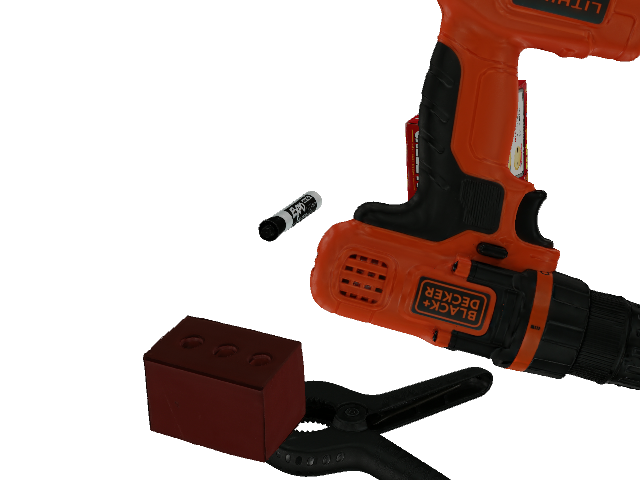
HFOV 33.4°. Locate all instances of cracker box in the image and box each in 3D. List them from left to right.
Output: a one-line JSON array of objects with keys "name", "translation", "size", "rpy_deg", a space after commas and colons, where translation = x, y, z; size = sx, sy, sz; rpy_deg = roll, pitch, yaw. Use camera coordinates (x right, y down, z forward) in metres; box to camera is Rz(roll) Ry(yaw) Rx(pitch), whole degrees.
[{"name": "cracker box", "translation": [0.157, -0.069, 1.120], "size": [0.072, 0.164, 0.213], "rpy_deg": [5, 21, 26]}]

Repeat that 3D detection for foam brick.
[{"name": "foam brick", "translation": [-0.054, 0.084, 0.609], "size": [0.078, 0.051, 0.052], "rpy_deg": [11, 27, 21]}]

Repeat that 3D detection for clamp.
[{"name": "clamp", "translation": [0.031, 0.137, 0.802], "size": [0.210, 0.036, 0.164], "rpy_deg": [7, 29, 16]}]

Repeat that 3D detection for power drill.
[{"name": "power drill", "translation": [0.103, -0.031, 0.505], "size": [0.184, 0.188, 0.057], "rpy_deg": [15, 5, 0]}]

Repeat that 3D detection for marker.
[{"name": "marker", "translation": [-0.026, -0.022, 0.941], "size": [0.020, 0.020, 0.121], "rpy_deg": [0, 15, 19]}]
